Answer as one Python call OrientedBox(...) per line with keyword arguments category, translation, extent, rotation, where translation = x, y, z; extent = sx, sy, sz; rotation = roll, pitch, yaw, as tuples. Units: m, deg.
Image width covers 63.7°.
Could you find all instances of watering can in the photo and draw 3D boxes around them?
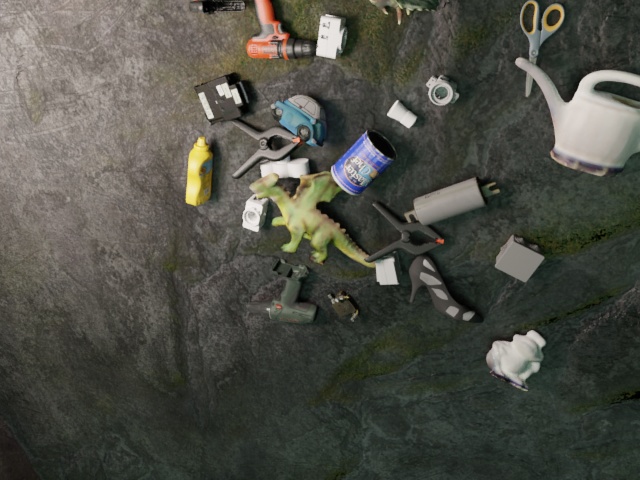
OrientedBox(category="watering can", translation=(0.564, -0.260, 1.105), extent=(0.348, 0.106, 0.219), rotation=(18, 121, 9))

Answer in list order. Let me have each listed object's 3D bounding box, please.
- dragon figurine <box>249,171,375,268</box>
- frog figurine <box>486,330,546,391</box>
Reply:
OrientedBox(category="dragon figurine", translation=(0.004, -0.070, 1.388), extent=(0.409, 0.125, 0.237), rotation=(16, 125, -9))
OrientedBox(category="frog figurine", translation=(0.543, 0.317, 1.423), extent=(0.138, 0.122, 0.160), rotation=(26, 86, 14))
